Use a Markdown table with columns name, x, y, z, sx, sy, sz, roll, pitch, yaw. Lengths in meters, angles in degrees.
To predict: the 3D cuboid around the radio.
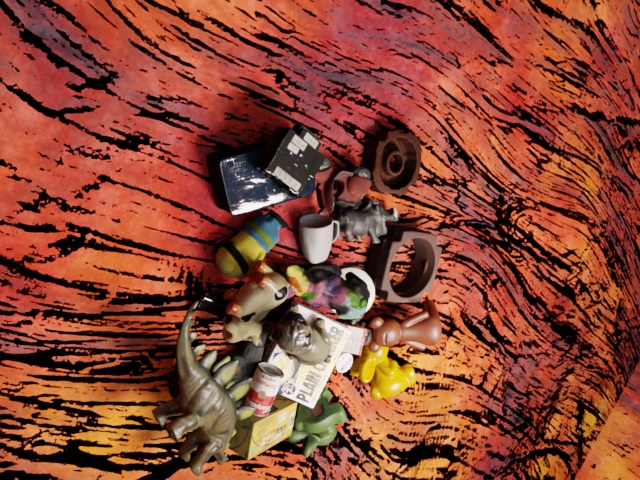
| name | x | y | z | sx | sy | sz | roll | pitch | yaw |
| --- | --- | --- | --- | --- | --- | --- | --- | --- | --- |
| radio | -0.121 | -0.142 | 1.170 | 0.229 | 0.073 | 0.131 | -18 | 115 | -29 |

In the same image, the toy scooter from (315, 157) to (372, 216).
| name | x | y | z | sx | sy | sz | roll | pitch | yaw |
| --- | --- | --- | --- | --- | --- | --- | --- | --- | --- |
| toy scooter | 0.044 | -0.118 | 1.282 | 0.184 | 0.075 | 0.135 | 9 | 85 | -36 |

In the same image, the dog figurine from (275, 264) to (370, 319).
| name | x | y | z | sx | sy | sz | roll | pitch | yaw |
| --- | --- | --- | --- | --- | --- | --- | --- | --- | --- |
| dog figurine | -0.005 | 0.116 | 1.270 | 0.219 | 0.192 | 0.108 | 10 | 105 | -53 |

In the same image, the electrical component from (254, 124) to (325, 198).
| name | x | y | z | sx | sy | sz | roll | pitch | yaw |
| --- | --- | --- | --- | --- | --- | --- | --- | --- | --- |
| electrical component | -0.057 | -0.171 | 1.123 | 0.114 | 0.058 | 0.134 | 38 | 78 | -37 |

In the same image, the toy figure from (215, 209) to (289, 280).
| name | x | y | z | sx | sy | sz | roll | pitch | yaw |
| --- | --- | --- | --- | --- | --- | --- | --- | --- | --- |
| toy figure | -0.154 | 0.006 | 1.186 | 0.089 | 0.082 | 0.180 | 45 | 81 | -24 |

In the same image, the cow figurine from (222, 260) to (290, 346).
| name | x | y | z | sx | sy | sz | roll | pitch | yaw |
| --- | --- | --- | --- | --- | --- | --- | --- | --- | --- |
| cow figurine | -0.143 | 0.148 | 1.162 | 0.127 | 0.086 | 0.195 | 35 | 108 | -31 |

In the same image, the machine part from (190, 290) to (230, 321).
| name | x | y | z | sx | sy | sz | roll | pitch | yaw |
| --- | --- | --- | --- | --- | --- | --- | --- | --- | --- |
| machine part | -0.221 | 0.146 | 1.207 | 0.138 | 0.039 | 0.084 | 22 | 99 | -40 |

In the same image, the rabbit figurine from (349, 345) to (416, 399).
| name | x | y | z | sx | sy | sz | roll | pitch | yaw |
| --- | --- | --- | --- | --- | --- | --- | --- | --- | --- |
| rabbit figurine | 0.163 | 0.348 | 1.513 | 0.162 | 0.122 | 0.173 | -19 | 100 | -20 |

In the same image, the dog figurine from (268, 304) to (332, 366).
| name | x | y | z | sx | sy | sz | roll | pitch | yaw |
| --- | --- | --- | --- | --- | --- | --- | --- | --- | --- |
| dog figurine | -0.031 | 0.229 | 1.187 | 0.172 | 0.190 | 0.121 | 28 | 87 | -8 |

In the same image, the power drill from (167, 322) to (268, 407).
| name | x | y | z | sx | sy | sz | roll | pitch | yaw |
| --- | --- | --- | --- | --- | --- | --- | --- | --- | --- |
| power drill | -0.232 | 0.284 | 1.221 | 0.207 | 0.086 | 0.231 | 9 | 101 | -44 |

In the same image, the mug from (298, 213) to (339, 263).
| name | x | y | z | sx | sy | sz | roll | pitch | yaw |
| --- | --- | --- | --- | --- | --- | --- | --- | --- | --- |
| mug | -0.003 | -0.004 | 1.297 | 0.109 | 0.081 | 0.107 | -21 | 126 | -38 |

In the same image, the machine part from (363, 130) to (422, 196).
| name | x | y | z | sx | sy | sz | roll | pitch | yaw |
| --- | --- | --- | --- | --- | --- | --- | --- | --- | --- |
| machine part | 0.185 | -0.199 | 1.380 | 0.179 | 0.056 | 0.179 | -11 | 109 | -34 |

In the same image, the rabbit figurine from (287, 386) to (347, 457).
| name | x | y | z | sx | sy | sz | roll | pitch | yaw |
| --- | --- | --- | --- | --- | --- | --- | --- | --- | --- |
| rabbit figurine | -0.001 | 0.498 | 1.423 | 0.159 | 0.121 | 0.170 | -39 | 138 | -24 |

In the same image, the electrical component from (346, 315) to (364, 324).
| name | x | y | z | sx | sy | sz | roll | pitch | yaw |
| --- | --- | --- | --- | --- | --- | --- | --- | --- | --- |
| electrical component | 0.085 | 0.170 | 1.426 | 0.078 | 0.045 | 0.102 | 15 | 94 | -39 |

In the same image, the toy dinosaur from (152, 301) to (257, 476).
| name | x | y | z | sx | sy | sz | roll | pitch | yaw |
| --- | --- | --- | --- | --- | --- | --- | --- | --- | --- |
| toy dinosaur | -0.241 | 0.330 | 1.117 | 0.198 | 0.105 | 0.470 | -37 | 137 | -30 |

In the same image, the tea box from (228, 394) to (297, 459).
| name | x | y | z | sx | sy | sz | roll | pitch | yaw |
| --- | --- | --- | --- | --- | --- | --- | --- | --- | --- |
| tea box | -0.137 | 0.448 | 1.305 | 0.169 | 0.068 | 0.098 | -1 | 105 | -56 |

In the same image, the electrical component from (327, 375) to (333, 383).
| name | x | y | z | sx | sy | sz | roll | pitch | yaw |
| --- | --- | --- | --- | --- | --- | --- | --- | --- | --- |
| electrical component | -0.004 | 0.324 | 1.407 | 0.075 | 0.048 | 0.119 | -12 | 110 | -33 |

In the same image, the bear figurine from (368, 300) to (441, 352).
| name | x | y | z | sx | sy | sz | roll | pitch | yaw |
| --- | --- | --- | --- | --- | --- | --- | --- | --- | --- |
| bear figurine | 0.228 | 0.241 | 1.470 | 0.196 | 0.132 | 0.120 | -3 | 107 | 3 |

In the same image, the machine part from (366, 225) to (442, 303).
| name | x | y | z | sx | sy | sz | roll | pitch | yaw |
| --- | --- | --- | --- | --- | --- | --- | --- | --- | --- |
| machine part | 0.227 | 0.065 | 1.472 | 0.201 | 0.087 | 0.200 | 5 | 101 | -38 |

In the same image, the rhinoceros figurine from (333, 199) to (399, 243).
| name | x | y | z | sx | sy | sz | roll | pitch | yaw |
| --- | --- | --- | --- | --- | --- | --- | --- | --- | --- |
| rhinoceros figurine | 0.117 | -0.048 | 1.372 | 0.190 | 0.073 | 0.112 | -4 | 96 | -33 |
